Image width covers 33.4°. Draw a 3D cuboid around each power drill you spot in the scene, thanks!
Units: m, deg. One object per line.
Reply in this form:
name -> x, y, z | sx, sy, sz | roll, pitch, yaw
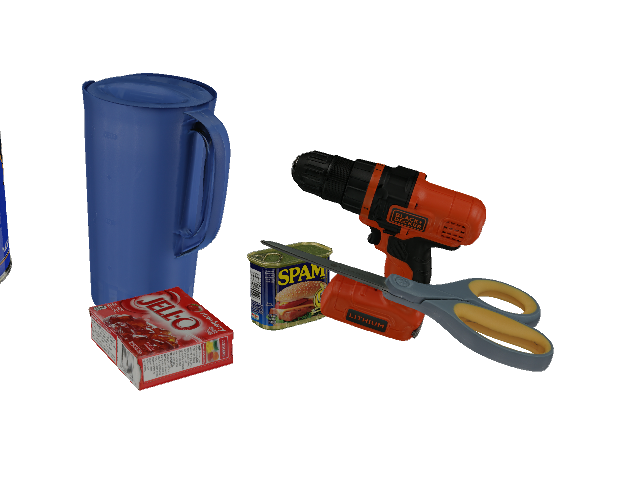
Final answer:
power drill -> 0.051, 0.006, 1.029 | 0.184, 0.188, 0.057 | 19, 46, 6

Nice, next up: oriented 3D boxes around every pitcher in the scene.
pitcher -> -0.171, -0.041, 1.092 | 0.145, 0.243, 0.149 | 2, 22, -8

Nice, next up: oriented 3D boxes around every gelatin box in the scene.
gelatin box -> -0.114, 0.066, 0.757 | 0.073, 0.030, 0.089 | -13, 26, -30

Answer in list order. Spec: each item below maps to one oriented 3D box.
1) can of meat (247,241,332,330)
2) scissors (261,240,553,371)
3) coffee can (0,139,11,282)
can of meat -> -0.036, 0.054, 1.272 | 0.101, 0.084, 0.058 | -11, 20, -35
scissors -> 0.066, 0.029, 0.721 | 0.202, 0.016, 0.096 | 27, 28, 15
coffee can -> -0.223, -0.046, 0.573 | 0.103, 0.140, 0.103 | 3, 26, -2
